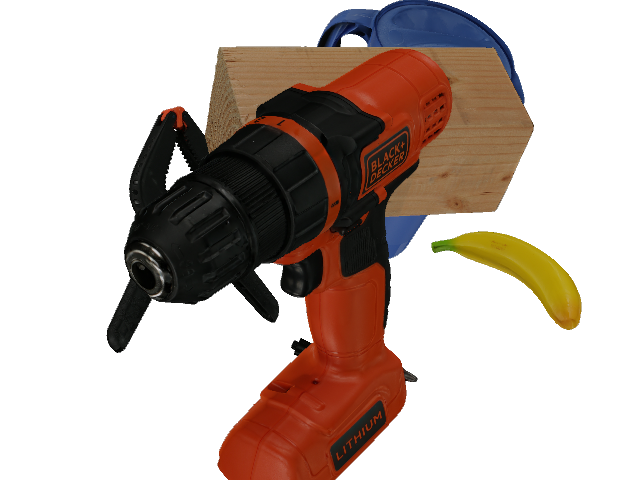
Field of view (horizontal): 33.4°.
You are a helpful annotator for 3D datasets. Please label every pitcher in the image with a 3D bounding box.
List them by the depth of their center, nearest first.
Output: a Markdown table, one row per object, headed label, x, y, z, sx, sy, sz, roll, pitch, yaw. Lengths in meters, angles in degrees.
| label | x | y | z | sx | sy | sz | roll | pitch | yaw |
| --- | --- | --- | --- | --- | --- | --- | --- | --- | --- |
| pitcher | 0.066 | -0.099 | 1.007 | 0.144 | 0.149 | 0.243 | -11 | -36 | -31 |

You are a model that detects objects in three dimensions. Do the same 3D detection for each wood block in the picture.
| label | x | y | z | sx | sy | sz | roll | pitch | yaw |
| --- | --- | --- | --- | --- | --- | --- | --- | --- | --- |
| wood block | 0.031 | -0.077 | 0.757 | 0.205 | 0.091 | 0.090 | -3 | -40 | -17 |

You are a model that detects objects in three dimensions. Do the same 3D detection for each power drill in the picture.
| label | x | y | z | sx | sy | sz | roll | pitch | yaw |
| --- | --- | --- | --- | --- | --- | --- | --- | --- | --- |
| power drill | -0.008 | 0.027 | 0.462 | 0.057 | 0.188 | 0.184 | 26 | 41 | 28 |

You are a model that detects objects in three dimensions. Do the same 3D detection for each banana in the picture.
| label | x | y | z | sx | sy | sz | roll | pitch | yaw |
| --- | --- | --- | --- | --- | --- | --- | --- | --- | --- |
| banana | 0.197 | 0.032 | 1.049 | 0.069 | 0.037 | 0.198 | -34 | 36 | -20 |

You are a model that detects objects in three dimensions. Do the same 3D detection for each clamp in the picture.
| label | x | y | z | sx | sy | sz | roll | pitch | yaw |
| --- | --- | --- | --- | --- | --- | --- | --- | --- | --- |
| clamp | -0.110 | -0.011 | 0.940 | 0.164 | 0.210 | 0.036 | -1 | 1 | -33 |

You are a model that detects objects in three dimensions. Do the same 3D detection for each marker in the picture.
| label | x | y | z | sx | sy | sz | roll | pitch | yaw |
| --- | --- | --- | --- | --- | --- | --- | --- | --- | --- |
| marker | 0.026 | 0.131 | 1.106 | 0.121 | 0.020 | 0.020 | 22 | 3 | 7 |
